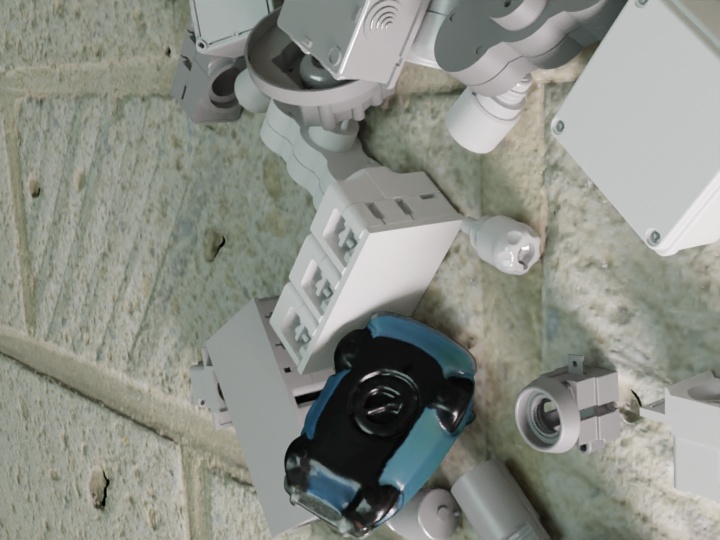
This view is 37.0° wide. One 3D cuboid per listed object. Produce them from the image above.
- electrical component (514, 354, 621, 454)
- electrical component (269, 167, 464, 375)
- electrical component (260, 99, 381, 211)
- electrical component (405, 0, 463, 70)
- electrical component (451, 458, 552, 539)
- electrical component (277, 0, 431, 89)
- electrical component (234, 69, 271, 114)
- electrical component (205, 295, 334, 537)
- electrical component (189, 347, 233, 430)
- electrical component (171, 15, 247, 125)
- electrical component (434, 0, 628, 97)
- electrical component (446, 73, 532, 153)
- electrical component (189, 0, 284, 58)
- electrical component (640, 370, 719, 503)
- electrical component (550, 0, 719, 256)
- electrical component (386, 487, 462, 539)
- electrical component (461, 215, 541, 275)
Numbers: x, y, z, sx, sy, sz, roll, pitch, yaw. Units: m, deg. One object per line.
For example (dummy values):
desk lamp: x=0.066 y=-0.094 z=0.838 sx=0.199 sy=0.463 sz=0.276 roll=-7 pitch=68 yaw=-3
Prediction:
electrical component: x=0.132 y=0.088 z=0.681 sx=0.048 sy=0.055 sz=0.066 roll=6 pitch=103 yaw=52
electrical component: x=0.000 y=0.000 z=0.808 sx=0.061 sy=0.089 sz=0.150 roll=54 pitch=137 yaw=30
electrical component: x=-0.023 y=-0.103 z=0.845 sx=0.138 sy=0.052 sz=0.073 roll=52 pitch=136 yaw=31
electrical component: x=0.046 y=-0.171 z=0.729 sx=0.095 sy=0.054 sz=0.059 roll=31 pitch=112 yaw=46
electrical component: x=0.103 y=0.177 z=0.751 sx=0.081 sy=0.043 sz=0.043 roll=57 pitch=138 yaw=28
electrical component: x=-0.004 y=-0.179 z=0.706 sx=0.099 sy=0.048 sz=0.099 roll=46 pitch=123 yaw=40
electrical component: x=-0.074 y=-0.161 z=0.910 sx=0.078 sy=0.040 sz=0.040 roll=-21 pitch=81 yaw=53
electrical component: x=-0.060 y=0.124 z=0.941 sx=0.105 sy=0.060 sz=0.186 roll=-39 pitch=67 yaw=50
electrical component: x=-0.136 y=0.112 z=1.056 sx=0.064 sy=0.042 sz=0.081 roll=-5 pitch=93 yaw=57
electrical component: x=-0.128 y=-0.180 z=0.968 sx=0.055 sy=0.050 sz=0.089 roll=52 pitch=135 yaw=32
electrical component: x=0.097 y=-0.155 z=0.628 sx=0.138 sy=0.074 sz=0.052 roll=-20 pitch=57 yaw=40
electrical component: x=0.089 y=-0.111 z=0.705 sx=0.078 sy=0.040 sz=0.040 roll=-50 pitch=59 yaw=46
electrical component: x=-0.096 y=-0.214 z=0.888 sx=0.096 sy=0.061 sz=0.061 roll=-11 pitch=90 yaw=30
electrical component: x=0.202 y=0.095 z=0.601 sx=0.081 sy=0.042 sz=0.063 roll=12 pitch=109 yaw=52
electrical component: x=0.174 y=-0.083 z=0.584 sx=0.108 sy=0.056 sz=0.108 roll=56 pitch=138 yaw=28
electrical component: x=0.043 y=0.190 z=0.837 sx=0.078 sy=0.040 sz=0.040 roll=-19 pitch=83 yaw=53
electrical component: x=0.092 y=-0.021 z=0.727 sx=0.061 sy=0.035 sz=0.035 roll=32 pitch=123 yaw=48
